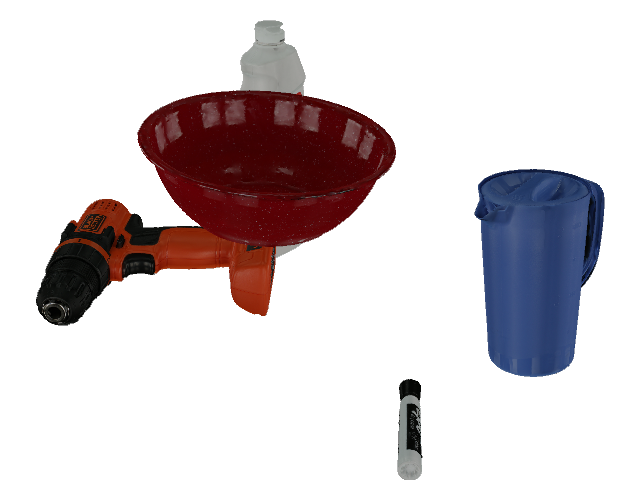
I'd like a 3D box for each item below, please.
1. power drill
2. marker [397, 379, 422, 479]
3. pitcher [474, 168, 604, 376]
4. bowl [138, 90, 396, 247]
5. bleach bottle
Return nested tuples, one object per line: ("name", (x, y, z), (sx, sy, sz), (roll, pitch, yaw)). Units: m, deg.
("power drill", (-0.134, 0.021, 0.910), (0.187, 0.057, 0.184), (5, 28, 1))
("marker", (0.073, 0.150, 0.867), (0.020, 0.020, 0.121), (0, 26, 5))
("pitcher", (0.272, 0.038, 1.324), (0.149, 0.243, 0.145), (2, 24, 15))
("bowl", (-0.035, -0.041, 0.679), (0.162, 0.055, 0.162), (4, 29, -2))
("bleach bottle", (-0.059, -0.107, 1.146), (0.068, 0.251, 0.102), (21, 32, 36))
